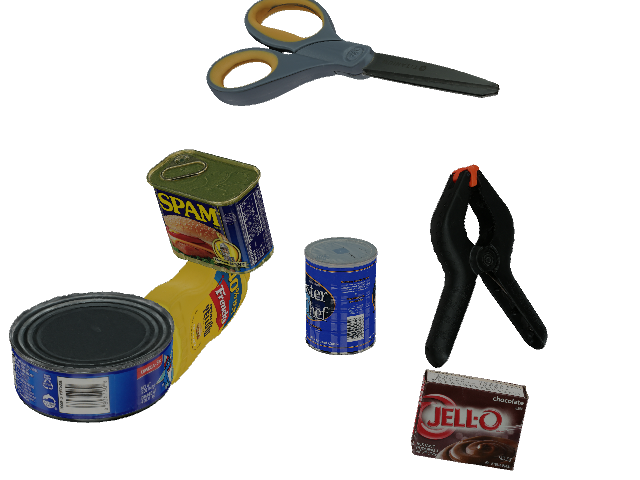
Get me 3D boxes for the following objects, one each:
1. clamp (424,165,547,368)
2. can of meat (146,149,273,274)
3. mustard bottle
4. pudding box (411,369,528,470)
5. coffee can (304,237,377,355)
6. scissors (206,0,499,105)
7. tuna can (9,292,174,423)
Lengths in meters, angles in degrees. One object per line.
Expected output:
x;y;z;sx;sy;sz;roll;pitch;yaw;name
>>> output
0.126;0.025;0.906;0.120;0.171;0.039;-16;0;-33;clamp
-0.094;-0.023;0.931;0.102;0.084;0.057;17;45;32;can of meat
-0.124;0.063;1.115;0.058;0.096;0.191;11;28;20;mustard bottle
0.161;0.193;1.154;0.113;0.090;0.039;8;21;2;pudding box
0.029;0.078;1.521;0.103;0.140;0.103;0;21;0;coffee can
0.004;-0.094;0.616;0.202;0.096;0.016;40;-12;45;scissors
-0.121;0.061;0.570;0.086;0.034;0.086;2;24;-1;tuna can
